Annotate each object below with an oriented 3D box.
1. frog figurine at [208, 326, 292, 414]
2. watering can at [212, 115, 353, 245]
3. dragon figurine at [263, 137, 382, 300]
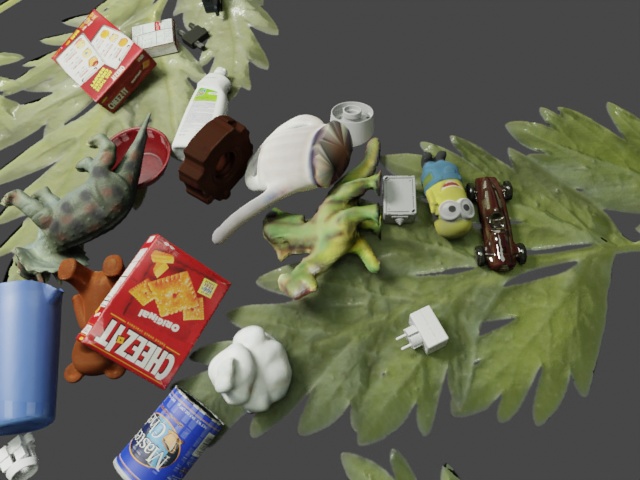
[{"bbox_3d":[-0.111,0.204,0.829,0.122,0.156,0.140,-3,63,3],"label":"frog figurine"},{"bbox_3d":[-0.064,-0.129,1.008,0.224,0.102,0.355,-2,50,34],"label":"watering can"},{"bbox_3d":[0.003,-0.050,0.992,0.242,0.119,0.421,-4,46,10],"label":"dragon figurine"}]
